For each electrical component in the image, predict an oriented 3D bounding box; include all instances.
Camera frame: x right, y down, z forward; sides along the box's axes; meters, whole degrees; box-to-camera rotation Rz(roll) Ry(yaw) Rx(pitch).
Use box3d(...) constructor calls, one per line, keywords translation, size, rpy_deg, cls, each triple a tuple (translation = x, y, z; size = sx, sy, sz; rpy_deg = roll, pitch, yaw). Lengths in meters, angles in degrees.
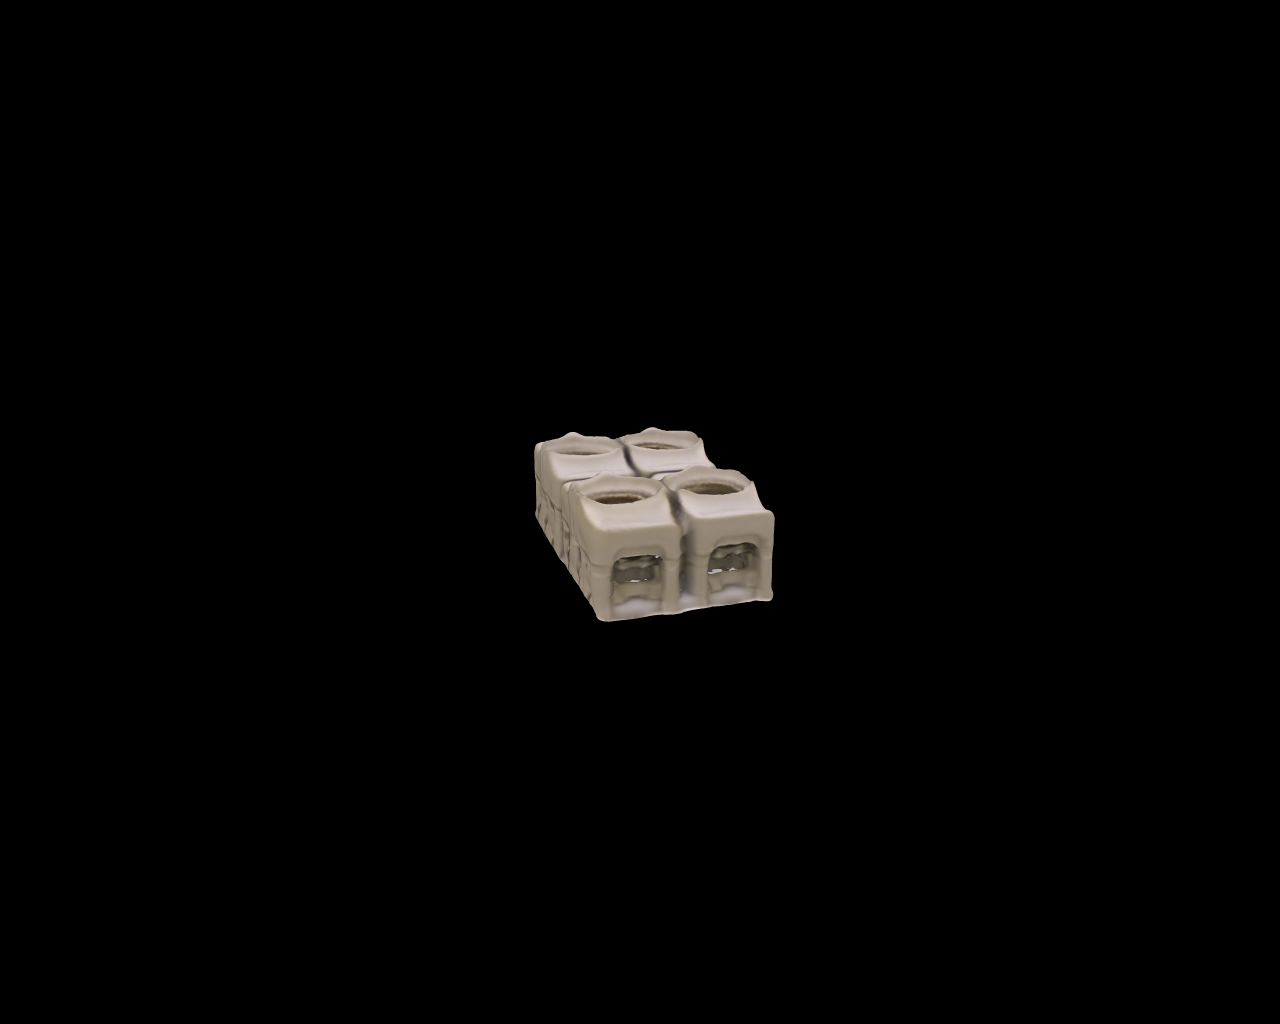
box3d(translation=(0.001, -0.003, 0.650), size=(0.105, 0.060, 0.186), rpy_deg=(-5, 19, -15), cls="electrical component")
